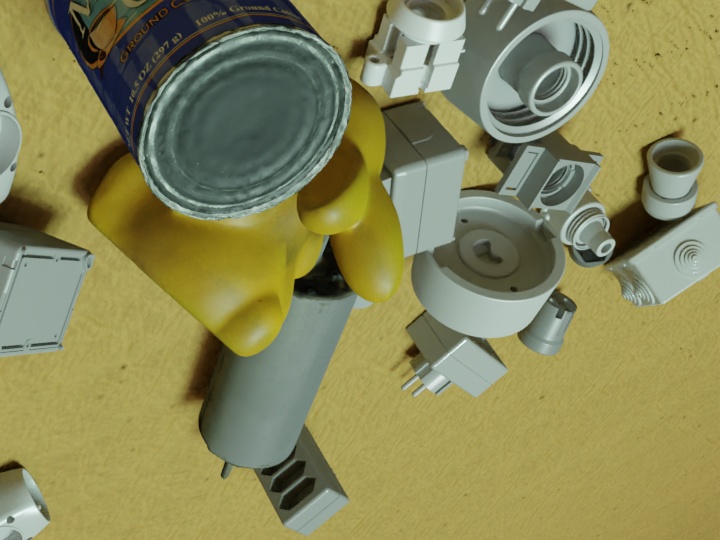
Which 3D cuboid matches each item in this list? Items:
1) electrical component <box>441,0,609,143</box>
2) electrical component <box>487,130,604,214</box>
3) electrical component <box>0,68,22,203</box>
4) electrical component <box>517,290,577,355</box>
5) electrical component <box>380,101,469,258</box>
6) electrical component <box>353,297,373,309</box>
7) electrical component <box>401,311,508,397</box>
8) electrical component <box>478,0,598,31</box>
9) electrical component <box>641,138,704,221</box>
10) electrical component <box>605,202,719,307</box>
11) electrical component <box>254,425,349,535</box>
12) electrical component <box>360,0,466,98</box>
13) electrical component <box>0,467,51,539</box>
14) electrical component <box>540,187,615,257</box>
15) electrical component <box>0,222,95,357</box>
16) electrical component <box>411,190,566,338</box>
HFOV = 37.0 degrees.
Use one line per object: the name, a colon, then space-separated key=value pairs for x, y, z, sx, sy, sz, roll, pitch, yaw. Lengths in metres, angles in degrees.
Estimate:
electrical component: x=0.110 y=-0.132 z=0.696 sx=0.108 sy=0.060 sz=0.108 roll=-21 pitch=140 yaw=-19
electrical component: x=0.128 y=-0.077 z=0.766 sx=0.081 sy=0.063 sz=0.042 roll=3 pitch=130 yaw=-39
electrical component: x=-0.212 y=-0.062 z=0.528 sx=0.079 sy=0.044 sz=0.077 roll=-37 pitch=150 yaw=-40
electrical component: x=0.165 y=0.045 z=0.944 sx=0.040 sy=0.040 sz=0.046 roll=0 pitch=124 yaw=-37
electrical component: x=0.026 y=-0.053 z=0.715 sx=0.061 sy=0.061 sz=0.096 roll=-18 pitch=139 yaw=-21
electrical component: x=0.000 y=0.000 z=0.771 sx=0.040 sy=0.040 sz=0.046 roll=-15 pitch=143 yaw=-25
electrical component: x=0.068 y=0.079 z=0.898 sx=0.076 sy=0.047 sz=0.083 roll=-41 pitch=141 yaw=10
electrical component: x=0.095 y=-0.175 z=0.621 sx=0.047 sy=0.083 sz=0.075 roll=9 pitch=124 yaw=-43
electrical component: x=0.255 y=-0.074 z=0.881 sx=0.045 sy=0.045 sz=0.055 roll=-25 pitch=141 yaw=-14
electrical component: x=0.268 y=-0.010 z=0.921 sx=0.100 sy=0.048 sz=0.099 roll=-34 pitch=177 yaw=-3
electrical component: x=-0.044 y=0.172 z=0.882 sx=0.047 sy=0.083 sz=0.076 roll=-40 pitch=142 yaw=6
electrical component: x=0.036 y=-0.139 z=0.646 sx=0.066 sy=0.048 sz=0.055 roll=-13 pitch=145 yaw=-27
electrical component: x=-0.265 y=0.165 z=0.739 sx=0.077 sy=0.044 sz=0.079 roll=-27 pitch=142 yaw=-10
electrical component: x=0.175 y=-0.036 z=0.845 sx=0.048 sy=0.062 sz=0.048 roll=-21 pitch=140 yaw=-19
electrical component: x=-0.196 y=0.008 z=0.590 sx=0.096 sy=0.061 sz=0.061 roll=6 pitch=104 yaw=-78
electrical component: x=0.089 y=0.000 z=0.786 sx=0.108 sy=0.108 sz=0.060 roll=-14 pitch=144 yaw=-26
